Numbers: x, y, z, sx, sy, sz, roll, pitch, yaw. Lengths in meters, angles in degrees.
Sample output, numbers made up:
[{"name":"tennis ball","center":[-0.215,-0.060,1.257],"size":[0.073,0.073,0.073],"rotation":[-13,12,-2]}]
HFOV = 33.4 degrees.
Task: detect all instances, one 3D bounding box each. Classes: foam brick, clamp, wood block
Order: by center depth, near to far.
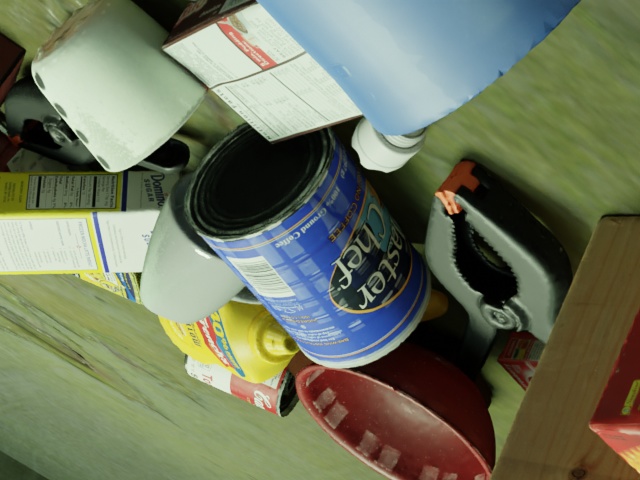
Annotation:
[{"name":"wood block","center":[0.165,0.095,0.549],"size":[0.091,0.206,0.090],"rotation":[1,143,47]},{"name":"clamp","center":[0.115,0.039,0.669],"size":[0.165,0.036,0.210],"rotation":[-2,132,48]},{"name":"clamp","center":[-0.178,-0.094,0.752],"size":[0.172,0.039,0.120],"rotation":[3,136,40]},{"name":"foam brick","center":[-0.252,-0.117,0.768],"size":[0.053,0.051,0.078],"rotation":[33,154,-13]}]

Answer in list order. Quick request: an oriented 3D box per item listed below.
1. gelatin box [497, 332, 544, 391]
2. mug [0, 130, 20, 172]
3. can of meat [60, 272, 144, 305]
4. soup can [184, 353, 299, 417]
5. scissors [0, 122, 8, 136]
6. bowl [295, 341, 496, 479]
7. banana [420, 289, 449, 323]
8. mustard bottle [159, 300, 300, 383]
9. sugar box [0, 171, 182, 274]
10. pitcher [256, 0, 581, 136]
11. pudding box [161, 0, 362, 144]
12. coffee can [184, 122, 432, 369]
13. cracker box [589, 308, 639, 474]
[{"name":"gelatin box","center":[0.180,0.102,0.755],"size":[0.073,0.030,0.089],"rotation":[-1,141,48]},{"name":"mug","center":[-0.287,-0.050,0.891],"size":[0.093,0.081,0.117],"rotation":[26,157,5]},{"name":"can of meat","center":[-0.182,0.006,0.921],"size":[0.084,0.057,0.102],"rotation":[22,155,9]},{"name":"soup can","center":[-0.066,0.113,0.989],"size":[0.102,0.068,0.068],"rotation":[21,154,18]},{"name":"scissors","center":[-0.295,-0.139,0.813],"size":[0.201,0.016,0.096],"rotation":[35,153,-17]},{"name":"bowl","center":[0.064,0.120,0.754],"size":[0.162,0.055,0.162],"rotation":[27,152,15]},{"name":"banana","center":[-0.001,0.025,0.790],"size":[0.198,0.037,0.070],"rotation":[24,155,11]},{"name":"mustard bottle","center":[-0.069,0.066,0.859],"size":[0.192,0.058,0.096],"rotation":[9,123,58]},{"name":"sugar box","center":[-0.191,-0.013,0.818],"size":[0.176,0.048,0.093],"rotation":[-3,150,-6]},{"name":"pitcher","center":[-0.009,-0.161,0.346],"size":[0.242,0.145,0.149],"rotation":[41,117,-18]},{"name":"pudding box","center":[-0.021,-0.100,0.574],"size":[0.090,0.039,0.114],"rotation":[39,156,-26]},{"name":"coffee can","center":[-0.004,0.001,0.670],"size":[0.103,0.102,0.140],"rotation":[6,147,40]},{"name":"cracker box","center":[0.233,0.074,0.490],"size":[0.213,0.164,0.072],"rotation":[42,154,-26]}]
